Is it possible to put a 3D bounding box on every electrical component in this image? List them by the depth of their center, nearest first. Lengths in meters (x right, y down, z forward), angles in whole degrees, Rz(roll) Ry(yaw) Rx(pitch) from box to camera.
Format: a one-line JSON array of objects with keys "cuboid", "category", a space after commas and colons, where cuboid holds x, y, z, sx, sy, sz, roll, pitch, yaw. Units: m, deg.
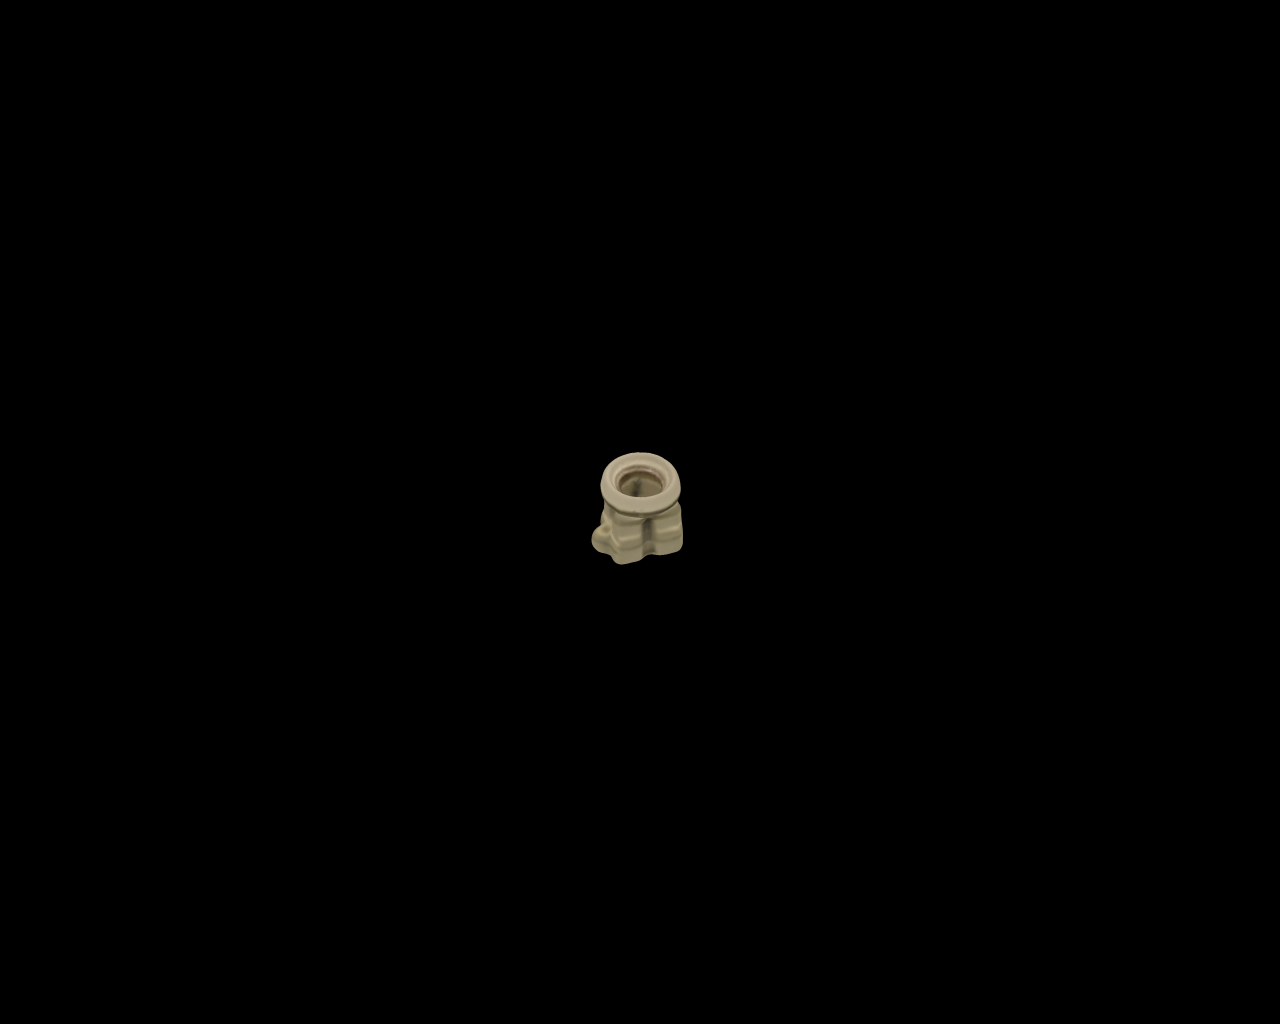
[{"cuboid": [0.001, -0.003, 0.650, 0.066, 0.055, 0.048, -13, 47, -12], "category": "electrical component"}]
